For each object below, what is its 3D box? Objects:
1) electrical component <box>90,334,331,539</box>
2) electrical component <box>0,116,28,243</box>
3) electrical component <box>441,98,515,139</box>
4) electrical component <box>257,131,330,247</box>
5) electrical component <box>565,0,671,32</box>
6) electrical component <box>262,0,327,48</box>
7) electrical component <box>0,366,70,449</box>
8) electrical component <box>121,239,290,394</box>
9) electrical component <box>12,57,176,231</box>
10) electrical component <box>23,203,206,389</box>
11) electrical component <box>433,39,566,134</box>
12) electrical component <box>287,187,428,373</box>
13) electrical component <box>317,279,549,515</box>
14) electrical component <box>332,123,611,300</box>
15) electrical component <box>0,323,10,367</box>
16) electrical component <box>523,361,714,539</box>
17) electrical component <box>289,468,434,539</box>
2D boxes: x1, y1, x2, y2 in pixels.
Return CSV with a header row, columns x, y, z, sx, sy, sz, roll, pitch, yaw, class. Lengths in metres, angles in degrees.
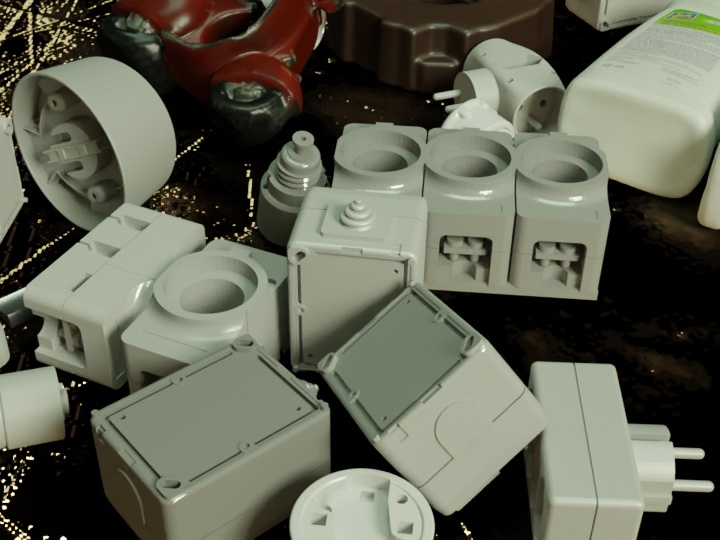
x,y,z,sx,sy,sz,roll,pitch,yaw,class
-0.056,0.078,0.460,0.096,0.061,0.062,-26,45,-31,electrical component
-0.237,-0.048,0.622,0.061,0.061,0.096,3,37,3,electrical component
0.082,-0.075,0.679,0.048,0.048,0.062,-27,53,-32,electrical component
-0.037,-0.047,0.616,0.040,0.078,0.040,6,51,-7,electrical component
0.223,-0.242,0.885,0.096,0.061,0.061,-14,40,-19,electrical component
-0.079,-0.189,0.823,0.077,0.044,0.079,20,41,23,electrical component
-0.167,0.066,0.492,0.065,0.044,0.044,-9,38,-20,electrical component
-0.071,0.029,0.529,0.050,0.055,0.089,16,40,19,electrical component
-0.159,-0.074,0.629,0.099,0.099,0.064,17,34,21,electrical component
-0.119,0.013,0.553,0.056,0.050,0.089,17,40,19,electrical component
0.090,-0.120,0.737,0.079,0.043,0.077,-13,39,-17,electrical component
0.000,0.000,0.534,0.062,0.096,0.061,6,38,6,electrical component
0.030,0.054,0.474,0.062,0.061,0.096,-42,26,-2,electrical component
0.061,-0.039,0.615,0.150,0.061,0.089,4,37,4,electrical component
-0.211,0.021,0.535,0.058,0.057,0.078,-23,43,-28,electrical component
0.113,0.085,0.465,0.076,0.047,0.083,2,37,2,electrical component
0.001,0.115,0.424,0.055,0.047,0.055,1,37,0,electrical component
